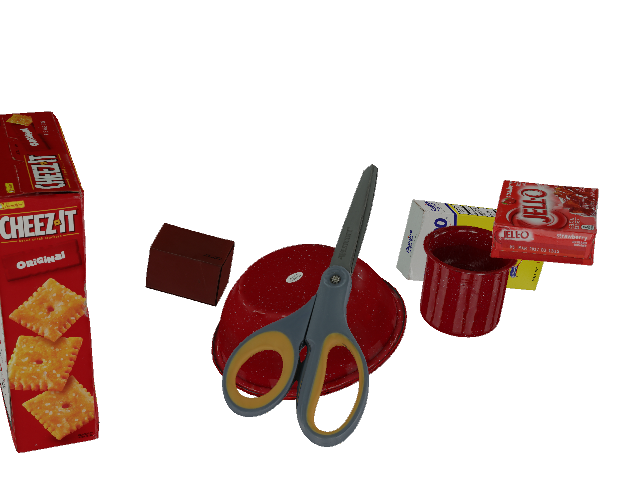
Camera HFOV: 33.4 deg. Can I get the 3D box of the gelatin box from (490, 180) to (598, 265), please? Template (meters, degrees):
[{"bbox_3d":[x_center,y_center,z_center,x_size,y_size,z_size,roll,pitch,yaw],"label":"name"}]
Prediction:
[{"bbox_3d":[0.168,-0.015,0.793,0.073,0.030,0.089,6,25,14],"label":"gelatin box"}]

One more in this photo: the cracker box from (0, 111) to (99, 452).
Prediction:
[{"bbox_3d":[-0.220,0.027,0.826,0.072,0.214,0.164,-7,29,-19],"label":"cracker box"}]

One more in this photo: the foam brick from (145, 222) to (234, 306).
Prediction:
[{"bbox_3d":[-0.134,0.025,1.092,0.078,0.051,0.053,16,32,4],"label":"foam brick"}]

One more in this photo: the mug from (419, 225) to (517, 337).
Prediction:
[{"bbox_3d":[0.139,0.036,1.071,0.093,0.081,0.117,-6,32,-19],"label":"mug"}]

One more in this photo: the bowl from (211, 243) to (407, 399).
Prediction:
[{"bbox_3d":[-0.015,0.051,0.849,0.162,0.055,0.162,-10,34,6],"label":"bowl"}]

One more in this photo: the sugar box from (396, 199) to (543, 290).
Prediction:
[{"bbox_3d":[0.188,0.007,1.299,0.176,0.093,0.048,4,22,-20],"label":"sugar box"}]

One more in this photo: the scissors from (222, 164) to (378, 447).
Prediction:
[{"bbox_3d":[-0.010,0.034,0.662,0.096,0.201,0.016,-3,-36,5],"label":"scissors"}]
